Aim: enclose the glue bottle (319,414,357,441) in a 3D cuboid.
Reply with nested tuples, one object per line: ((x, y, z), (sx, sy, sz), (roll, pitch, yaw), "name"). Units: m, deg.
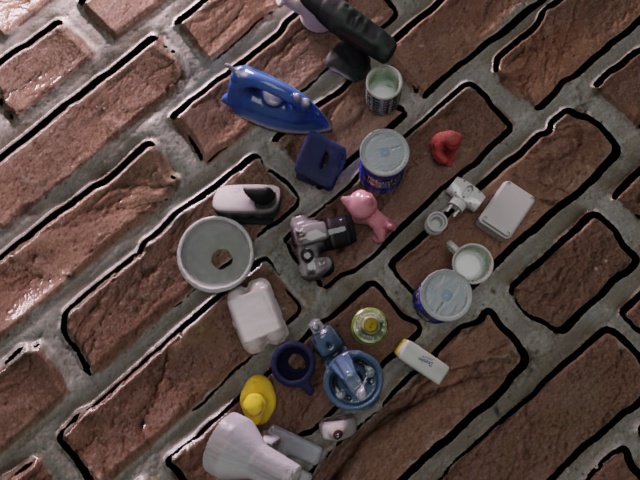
((0.035, 0.375, 1.130), (0.078, 0.173, 0.037), (-9, 79, 1), "glue bottle")

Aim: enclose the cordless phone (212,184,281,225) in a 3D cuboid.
((-0.161, -0.094, 1.216), (0.147, 0.185, 0.094), (-3, 80, 2), "cordless phone")

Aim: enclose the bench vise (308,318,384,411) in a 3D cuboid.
((0.037, 0.255, 1.128), (0.207, 0.220, 0.121), (36, 83, 8), "bench vise")

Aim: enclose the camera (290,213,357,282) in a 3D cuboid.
((0.011, 0.004, 1.235), (0.137, 0.101, 0.143), (-14, 80, 0), "camera")

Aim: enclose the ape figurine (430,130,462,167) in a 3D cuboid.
((0.283, -0.213, 1.268), (0.078, 0.092, 0.076), (-36, 80, -4), "ape figurine")

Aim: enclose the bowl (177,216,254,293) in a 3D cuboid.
((-0.222, 0.035, 1.251), (0.167, 0.075, 0.167), (0, 80, 2), "bowl")

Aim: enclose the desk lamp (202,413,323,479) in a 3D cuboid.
((-0.105, 0.418, 1.108), (0.203, 0.213, 0.118), (22, 81, 6), "desk lamp")

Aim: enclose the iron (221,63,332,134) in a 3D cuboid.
((-0.094, -0.319, 1.276), (0.258, 0.141, 0.119), (22, 81, 6), "iron")

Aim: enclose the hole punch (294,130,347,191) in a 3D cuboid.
((0.004, -0.176, 1.272), (0.101, 0.091, 0.109), (21, 81, 6), "hole punch")

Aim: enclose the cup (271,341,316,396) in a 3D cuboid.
((-0.045, 0.268, 1.192), (0.092, 0.095, 0.117), (-33, 80, -4), "cup")

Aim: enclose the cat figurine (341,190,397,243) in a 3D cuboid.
((0.107, -0.059, 1.234), (0.127, 0.118, 0.067), (40, 84, 9), "cat figurine")

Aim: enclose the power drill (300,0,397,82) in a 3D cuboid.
((0.057, -0.442, 1.258), (0.229, 0.208, 0.076), (30, 82, 7), "power drill")

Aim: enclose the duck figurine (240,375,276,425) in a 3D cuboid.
((-0.133, 0.334, 1.188), (0.077, 0.086, 0.104), (1, 80, 3), "duck figurine")

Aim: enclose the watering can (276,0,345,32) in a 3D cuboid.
((-0.010, -0.558, 1.289), (0.173, 0.194, 0.101), (-37, 80, -4), "watering can")

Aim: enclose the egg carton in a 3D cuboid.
((-0.135, 0.163, 1.228), (0.107, 0.069, 0.150), (-23, 80, -2), "egg carton")
